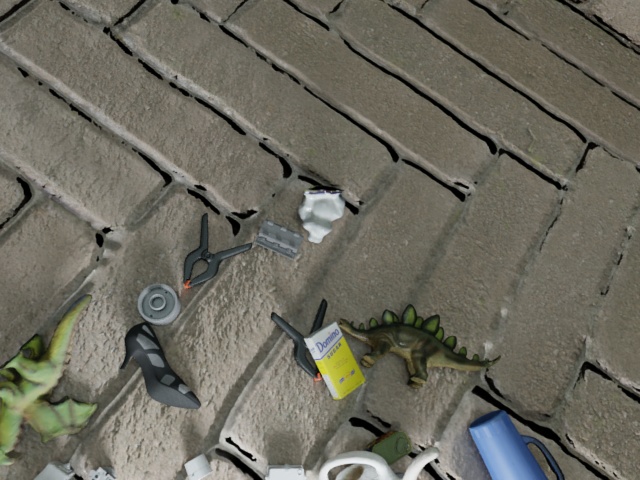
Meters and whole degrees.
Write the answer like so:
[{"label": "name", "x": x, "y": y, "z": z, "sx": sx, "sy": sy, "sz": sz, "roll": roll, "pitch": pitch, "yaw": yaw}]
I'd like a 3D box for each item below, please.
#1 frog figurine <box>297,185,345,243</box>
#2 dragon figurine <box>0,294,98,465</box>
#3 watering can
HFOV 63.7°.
[{"label": "frog figurine", "x": 0.005, "y": -0.075, "z": 1.500, "sx": 0.138, "sy": 0.124, "sz": 0.157, "roll": -4, "pitch": 107, "yaw": -21}, {"label": "dragon figurine", "x": -0.639, "y": 0.351, "z": 1.225, "sx": 0.415, "sy": 0.121, "sz": 0.241, "roll": -45, "pitch": 100, "yaw": -20}, {"label": "watering can", "x": 0.155, "y": 0.579, "z": 1.186, "sx": 0.223, "sy": 0.344, "sz": 0.106, "roll": 61, "pitch": 32, "yaw": -9}]
